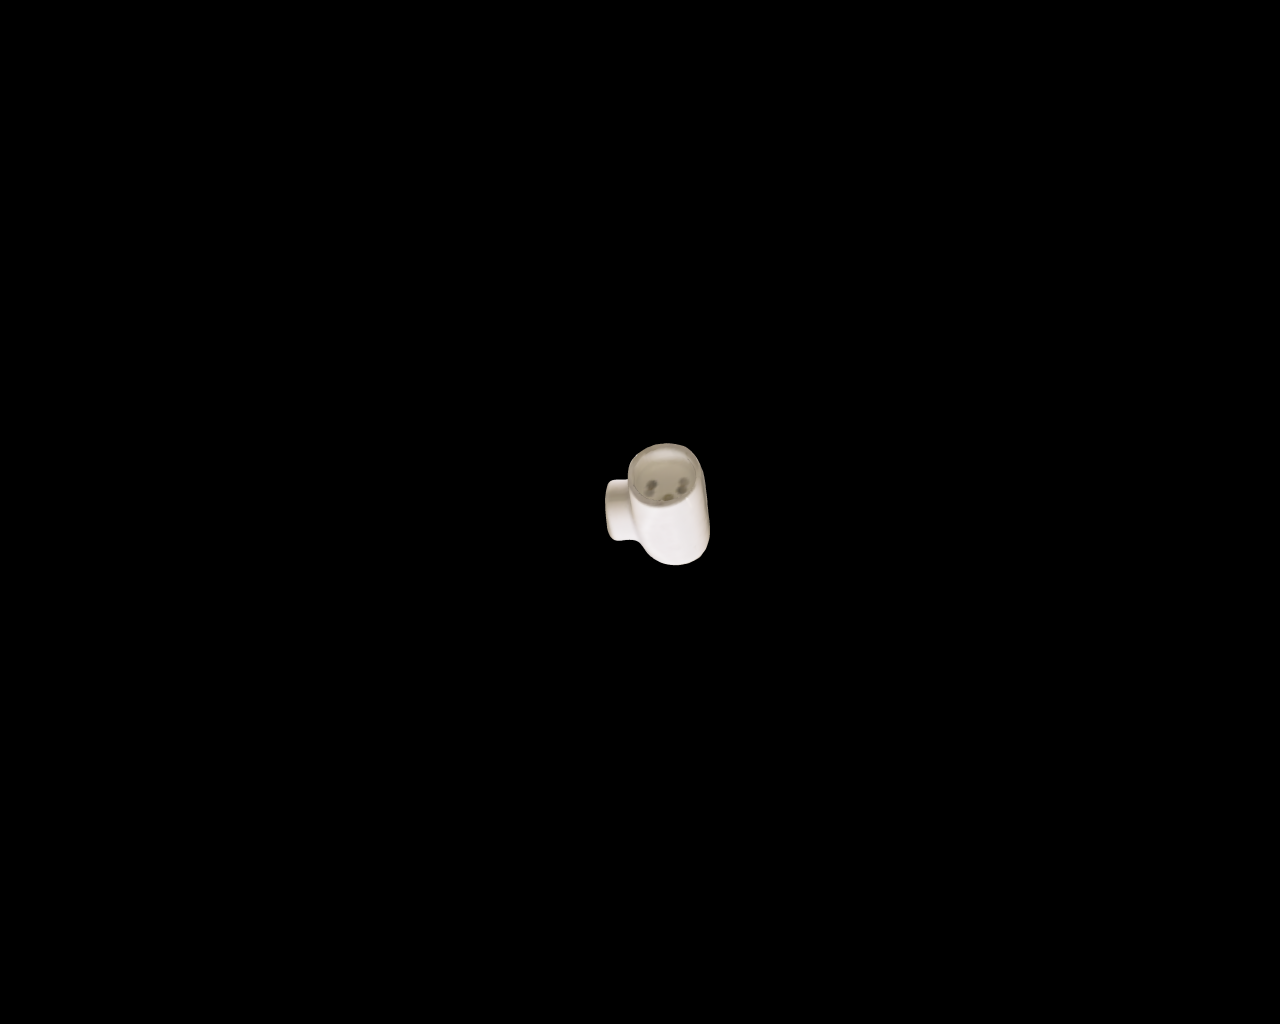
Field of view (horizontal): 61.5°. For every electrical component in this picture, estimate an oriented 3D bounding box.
[{"bbox_3d":[0.001,-0.003,0.650,0.079,0.044,0.077,-4,-29,7],"label":"electrical component"}]
